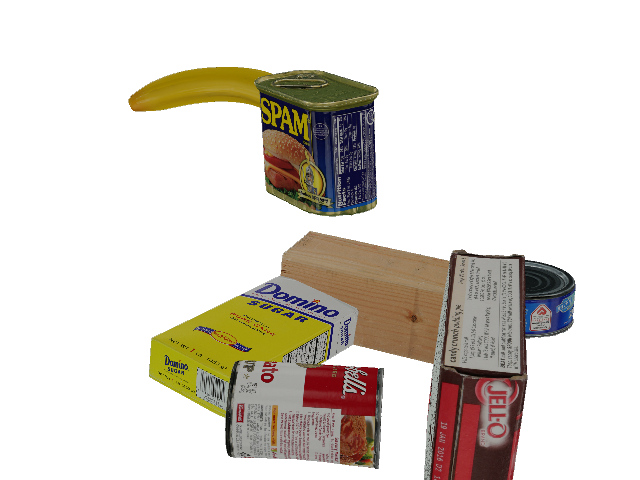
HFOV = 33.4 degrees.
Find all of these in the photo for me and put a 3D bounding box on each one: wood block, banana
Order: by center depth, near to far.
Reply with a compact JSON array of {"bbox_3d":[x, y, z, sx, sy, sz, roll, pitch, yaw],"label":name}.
[{"bbox_3d":[-0.106,-0.156,1.132,0.198,0.037,0.069,8,46,19],"label":"banana"},{"bbox_3d":[0.065,0.063,1.183,0.206,0.091,0.090,13,23,18],"label":"wood block"}]

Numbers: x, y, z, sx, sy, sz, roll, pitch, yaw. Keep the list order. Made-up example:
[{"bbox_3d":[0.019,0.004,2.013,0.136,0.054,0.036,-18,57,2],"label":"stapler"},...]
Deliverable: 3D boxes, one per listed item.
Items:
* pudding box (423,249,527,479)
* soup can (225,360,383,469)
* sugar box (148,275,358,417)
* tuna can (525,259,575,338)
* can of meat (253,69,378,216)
[{"bbox_3d":[0.069,0.067,0.471,0.039,0.090,0.113,6,26,5],"label":"pudding box"},{"bbox_3d":[-0.009,0.117,0.725,0.102,0.068,0.068,3,0,4],"label":"soup can"},{"bbox_3d":[-0.054,0.087,0.925,0.093,0.048,0.175,23,31,29],"label":"sugar box"},{"bbox_3d":[0.154,0.044,0.829,0.086,0.034,0.086,0,19,0],"label":"tuna can"},{"bbox_3d":[-0.003,-0.070,0.759,0.057,0.084,0.102,-15,25,-28],"label":"can of meat"}]
